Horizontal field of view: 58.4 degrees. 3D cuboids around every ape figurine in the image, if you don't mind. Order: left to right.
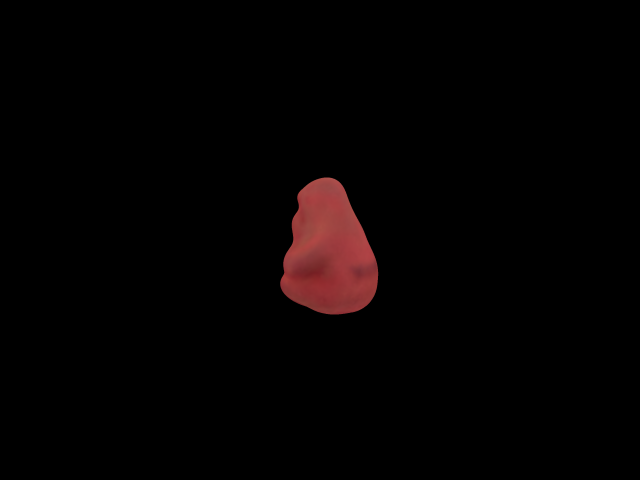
[{"bbox_3d":[0.004,0.001,0.400,0.075,0.092,0.078,14,22,40],"label":"ape figurine"}]
